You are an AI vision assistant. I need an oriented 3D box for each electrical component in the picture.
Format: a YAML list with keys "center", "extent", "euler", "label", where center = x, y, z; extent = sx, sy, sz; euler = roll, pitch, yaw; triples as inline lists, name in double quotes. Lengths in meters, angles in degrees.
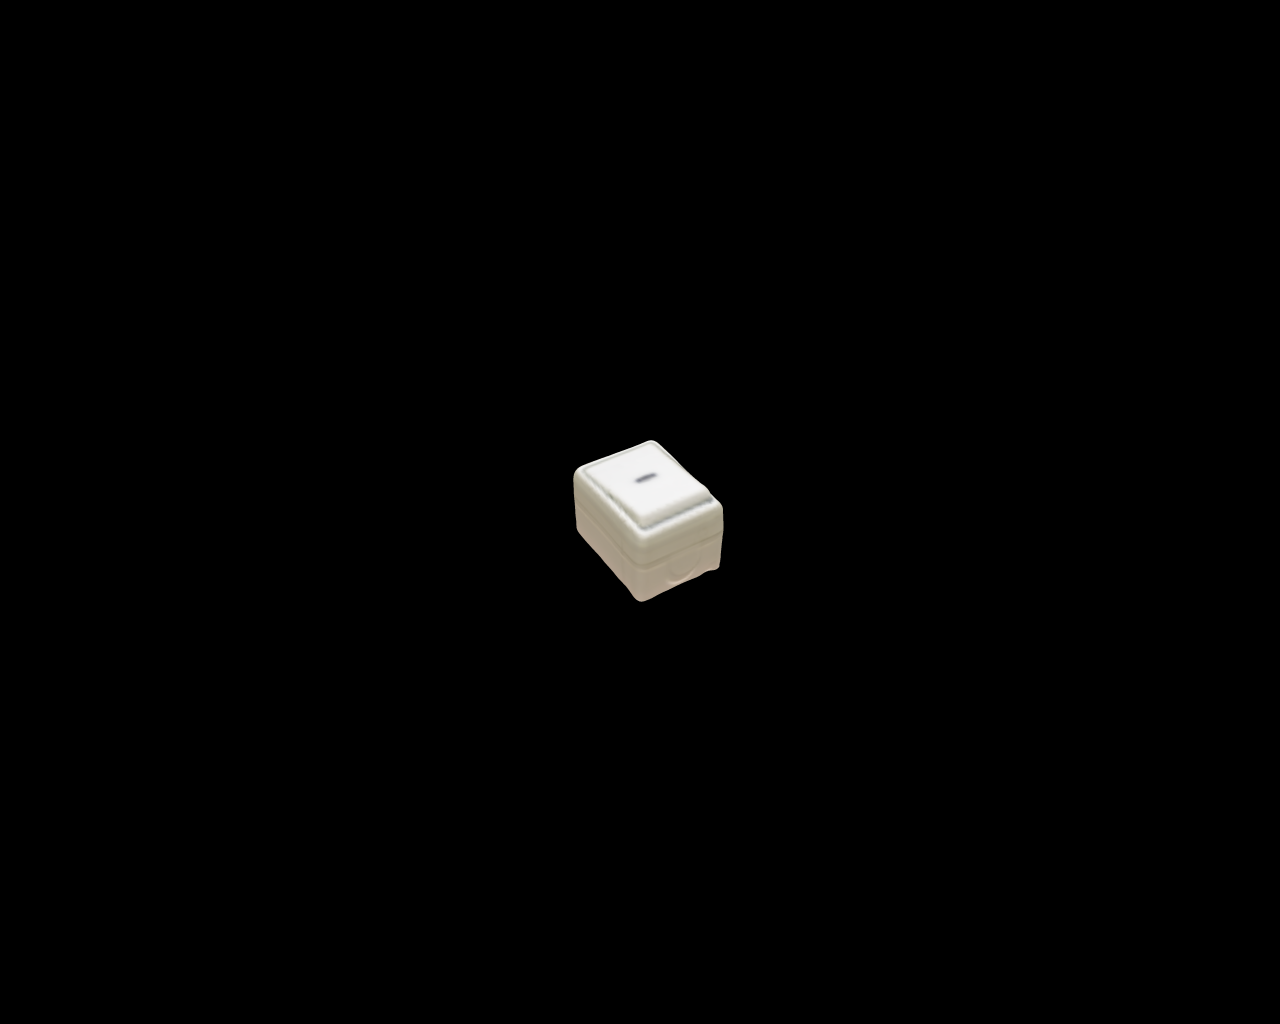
- center: [0.001, -0.003, 0.650]
  extent: [0.062, 0.061, 0.096]
  euler: [-22, 45, -23]
  label: "electrical component"
